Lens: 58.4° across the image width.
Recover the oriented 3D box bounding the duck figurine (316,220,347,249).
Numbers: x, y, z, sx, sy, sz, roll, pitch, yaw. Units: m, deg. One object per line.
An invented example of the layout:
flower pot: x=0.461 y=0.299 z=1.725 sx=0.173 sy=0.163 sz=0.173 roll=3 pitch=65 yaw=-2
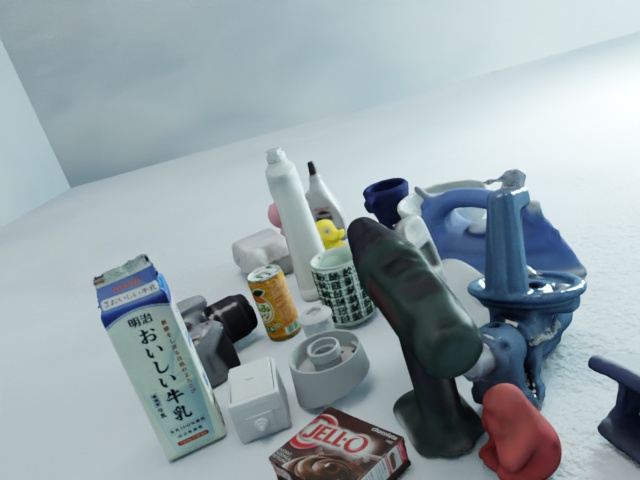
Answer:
duck figurine: x=0.010 y=0.004 z=1.067 sx=0.104 sy=0.086 sz=0.078 roll=-2 pitch=25 yaw=37

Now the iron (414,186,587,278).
iron: x=0.249 y=-0.017 z=0.838 sx=0.257 sy=0.142 sz=0.119 roll=2 pitch=28 yaw=43

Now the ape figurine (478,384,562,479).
ape figurine: x=0.166 y=0.164 z=0.499 sx=0.076 sy=0.092 sz=0.078 roll=-7 pitch=22 yaw=26

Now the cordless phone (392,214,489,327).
cordless phone: x=0.151 y=0.042 z=0.698 sx=0.093 sy=0.185 sz=0.148 roll=-2 pitch=25 yaw=37

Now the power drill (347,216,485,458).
power drill: x=0.092 y=0.096 z=0.569 sx=0.075 sy=0.209 sz=0.229 roll=-21 pitch=20 yaw=-8

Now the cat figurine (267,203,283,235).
cat figurine: x=-0.072 y=-0.038 z=1.201 sx=0.067 sy=0.118 sz=0.127 roll=-19 pitch=20 yaw=-3

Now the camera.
camera: x=-0.160 y=0.131 z=0.850 sx=0.137 sy=0.101 sz=0.142 roll=-28 pitch=22 yaw=-25

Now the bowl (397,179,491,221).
bowl: x=0.228 y=-0.046 z=1.031 sx=0.167 sy=0.075 sz=0.167 roll=-15 pitch=20 yaw=6

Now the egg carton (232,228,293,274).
egg carton: x=-0.112 y=0.030 z=1.126 sx=0.107 sy=0.069 sz=0.150 roll=-24 pitch=21 yaw=-17

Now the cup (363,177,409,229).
cup: x=0.131 y=-0.059 z=1.118 sx=0.091 sy=0.095 sz=0.118 roll=0 pitch=26 yaw=40

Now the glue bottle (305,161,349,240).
glue bottle: x=0.003 y=-0.078 z=1.161 sx=0.078 sy=0.173 sz=0.037 roll=-12 pitch=21 yaw=14

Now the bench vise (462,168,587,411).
bench vise: x=0.204 y=0.050 z=0.580 sx=0.121 sy=0.220 sz=0.208 roll=-8 pitch=22 yaw=25

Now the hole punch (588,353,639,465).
hole punch: x=0.295 y=0.131 z=0.479 sx=0.101 sy=0.091 sz=0.108 roll=-23 pitch=21 yaw=-15
